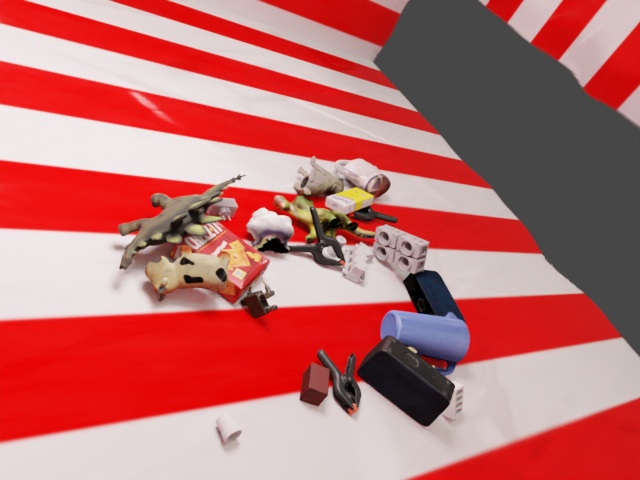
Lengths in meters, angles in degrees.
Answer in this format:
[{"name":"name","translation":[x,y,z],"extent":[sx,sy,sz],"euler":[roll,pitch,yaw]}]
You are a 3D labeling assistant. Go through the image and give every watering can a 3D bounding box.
[{"name":"watering can","translation":[0.205,-0.269,2.147],"extent":[0.227,0.102,0.348],"euler":[41,26,30]}]

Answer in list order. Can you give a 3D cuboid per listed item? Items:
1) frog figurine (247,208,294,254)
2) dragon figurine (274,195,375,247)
[{"name":"frog figurine","translation":[-0.152,-0.046,1.551],"extent":[0.137,0.120,0.163],"euler":[-9,53,-5]},{"name":"dragon figurine","translation":[0.005,-0.089,1.767],"extent":[0.409,0.120,0.247],"euler":[9,31,-46]}]
